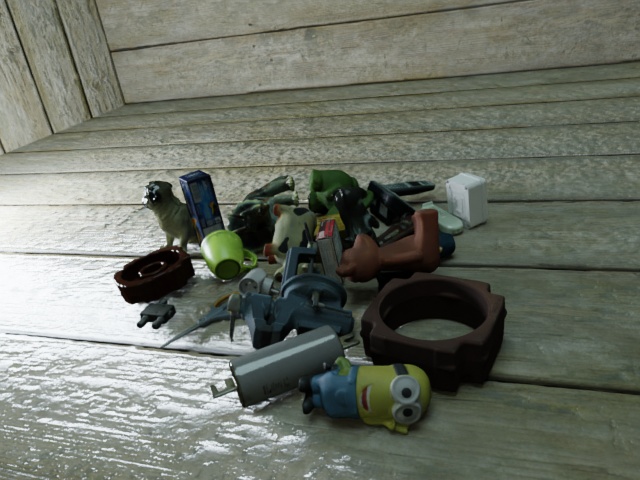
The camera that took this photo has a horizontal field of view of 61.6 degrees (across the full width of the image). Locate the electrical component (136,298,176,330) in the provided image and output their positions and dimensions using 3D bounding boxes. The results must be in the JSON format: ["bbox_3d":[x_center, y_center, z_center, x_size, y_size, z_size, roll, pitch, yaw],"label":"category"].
[{"bbox_3d":[-0.323,0.147,1.079,0.063,0.021,0.094,1,26,19],"label":"electrical component"}]

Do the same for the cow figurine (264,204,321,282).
[{"bbox_3d":[-0.048,0.023,1.116,0.127,0.085,0.195,3,64,13],"label":"cow figurine"}]

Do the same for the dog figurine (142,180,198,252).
[{"bbox_3d":[-0.346,-0.074,1.348,0.121,0.190,0.172,6,28,28],"label":"dog figurine"}]

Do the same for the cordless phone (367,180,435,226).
[{"bbox_3d":[0.226,-0.110,1.368,0.184,0.088,0.147,-12,25,-16],"label":"cordless phone"}]

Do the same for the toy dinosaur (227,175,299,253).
[{"bbox_3d":[-0.147,-0.081,1.397,0.192,0.131,0.405,-10,20,-4],"label":"toy dinosaur"}]

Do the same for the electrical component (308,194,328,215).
[{"bbox_3d":[0.012,-0.105,1.463,0.102,0.045,0.078,-13,24,-7],"label":"electrical component"}]

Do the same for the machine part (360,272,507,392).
[{"bbox_3d":[0.182,0.140,0.860,0.201,0.087,0.201,8,29,30],"label":"machine part"}]

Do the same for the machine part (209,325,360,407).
[{"bbox_3d":[-0.050,0.194,0.833,0.243,0.079,0.079,-17,27,-18],"label":"machine part"}]

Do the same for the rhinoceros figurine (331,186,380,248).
[{"bbox_3d":[0.085,-0.024,1.122,0.073,0.190,0.112,-20,1,11],"label":"rhinoceros figurine"}]

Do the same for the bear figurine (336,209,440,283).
[{"bbox_3d":[0.125,0.014,1.020,0.196,0.132,0.120,-3,-3,8],"label":"bear figurine"}]

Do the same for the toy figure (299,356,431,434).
[{"bbox_3d":[0.065,0.211,0.760,0.180,0.082,0.089,-4,28,16],"label":"toy figure"}]

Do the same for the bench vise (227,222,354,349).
[{"bbox_3d":[-0.047,0.092,0.968,0.224,0.128,0.241,2,46,5],"label":"bench vise"}]

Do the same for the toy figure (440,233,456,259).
[{"bbox_3d":[0.206,0.023,1.130,0.154,0.058,0.064,-13,-19,-9],"label":"toy figure"}]

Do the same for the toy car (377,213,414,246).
[{"bbox_3d":[0.180,-0.016,1.222,0.202,0.053,0.089,-26,33,-33],"label":"toy car"}]

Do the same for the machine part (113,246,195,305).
[{"bbox_3d":[-0.363,0.077,1.181,0.179,0.056,0.179,-13,22,6],"label":"machine part"}]

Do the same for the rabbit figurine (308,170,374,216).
[{"bbox_3d":[0.051,-0.082,1.353,0.159,0.121,0.170,0,51,-10],"label":"rabbit figurine"}]

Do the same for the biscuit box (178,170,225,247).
[{"bbox_3d":[-0.276,-0.063,1.287,0.059,0.202,0.063,-24,29,-26],"label":"biscuit box"}]

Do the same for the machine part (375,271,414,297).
[{"bbox_3d":[0.142,0.090,1.033,0.084,0.039,0.139,4,27,16],"label":"machine part"}]

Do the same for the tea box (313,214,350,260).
[{"bbox_3d":[-0.003,-0.004,1.233,0.170,0.068,0.098,-10,26,-4],"label":"tea box"}]
